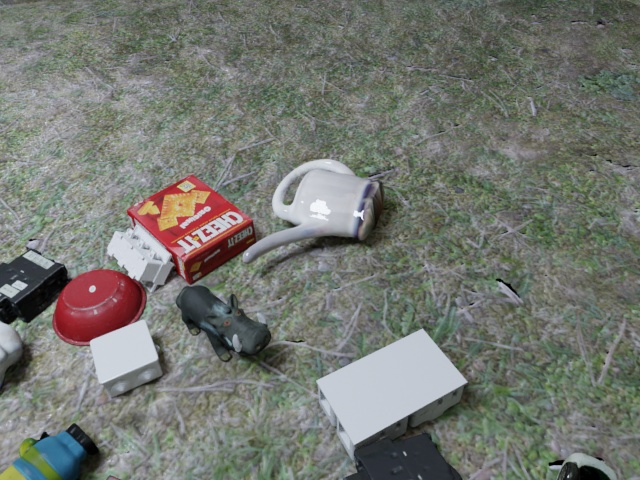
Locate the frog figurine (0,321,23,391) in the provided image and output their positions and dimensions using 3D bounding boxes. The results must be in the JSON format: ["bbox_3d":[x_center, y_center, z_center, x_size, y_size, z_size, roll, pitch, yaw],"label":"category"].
[{"bbox_3d":[-0.537,0.151,0.782,0.139,0.155,0.124,30,50,31],"label":"frog figurine"}]

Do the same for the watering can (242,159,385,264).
[{"bbox_3d":[0.003,-0.051,1.022,0.225,0.101,0.356,13,44,14],"label":"watering can"}]
